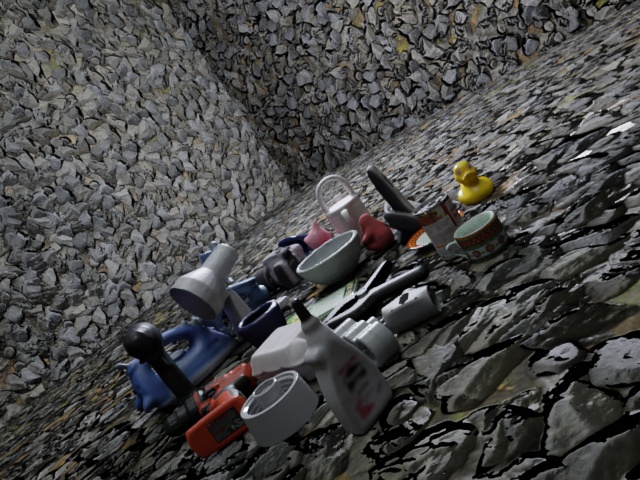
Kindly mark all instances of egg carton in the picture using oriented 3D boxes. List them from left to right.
[{"bbox_3d":[-0.044,0.186,0.944,0.150,0.069,0.107,-25,14,43],"label":"egg carton"}]

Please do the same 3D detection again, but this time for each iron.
[{"bbox_3d":[-0.313,0.256,1.263,0.259,0.141,0.118,-40,12,-31],"label":"iron"}]

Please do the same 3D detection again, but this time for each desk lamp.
[{"bbox_3d":[-0.214,0.129,1.337,0.117,0.214,0.204,-21,17,51],"label":"desk lamp"}]

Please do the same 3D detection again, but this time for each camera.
[{"bbox_3d":[-0.116,0.080,1.573,0.136,0.101,0.143,-29,12,26],"label":"camera"}]

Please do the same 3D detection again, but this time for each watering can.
[{"bbox_3d":[0.061,-0.077,1.478,0.101,0.194,0.172,-37,11,-16],"label":"watering can"}]

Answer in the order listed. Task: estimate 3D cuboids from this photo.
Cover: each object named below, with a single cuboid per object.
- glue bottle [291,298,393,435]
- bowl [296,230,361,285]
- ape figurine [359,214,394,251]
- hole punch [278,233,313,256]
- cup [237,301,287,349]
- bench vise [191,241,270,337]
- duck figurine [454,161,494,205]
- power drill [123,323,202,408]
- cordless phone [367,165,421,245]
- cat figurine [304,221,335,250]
[{"bbox_3d":[0.016,0.140,0.674,0.037,0.173,0.078,-23,15,47],"label":"glue bottle"},{"bbox_3d":[0.033,0.053,1.304,0.167,0.075,0.167,-33,10,7],"label":"bowl"},{"bbox_3d":[0.123,-0.021,1.313,0.078,0.092,0.076,-37,11,-13],"label":"ape figurine"},{"bbox_3d":[-0.059,0.012,1.738,0.101,0.091,0.108,-42,13,-36],"label":"hole punch"},{"bbox_3d":[-0.100,0.178,1.087,0.092,0.095,0.117,-39,11,-24],"label":"cup"},{"bbox_3d":[-0.248,0.124,1.448,0.121,0.220,0.208,-26,13,38],"label":"bench vise"},{"bbox_3d":[0.316,-0.129,1.221,0.077,0.086,0.104,-33,10,8],"label":"duck figurine"},{"bbox_3d":[-0.292,0.240,1.082,0.076,0.208,0.229,-37,11,-17],"label":"power drill"},{"bbox_3d":[0.167,-0.097,1.261,0.094,0.185,0.147,-32,11,12],"label":"cordless phone"},{"bbox_3d":[0.013,0.005,1.463,0.067,0.118,0.127,-38,11,-21],"label":"cat figurine"}]
